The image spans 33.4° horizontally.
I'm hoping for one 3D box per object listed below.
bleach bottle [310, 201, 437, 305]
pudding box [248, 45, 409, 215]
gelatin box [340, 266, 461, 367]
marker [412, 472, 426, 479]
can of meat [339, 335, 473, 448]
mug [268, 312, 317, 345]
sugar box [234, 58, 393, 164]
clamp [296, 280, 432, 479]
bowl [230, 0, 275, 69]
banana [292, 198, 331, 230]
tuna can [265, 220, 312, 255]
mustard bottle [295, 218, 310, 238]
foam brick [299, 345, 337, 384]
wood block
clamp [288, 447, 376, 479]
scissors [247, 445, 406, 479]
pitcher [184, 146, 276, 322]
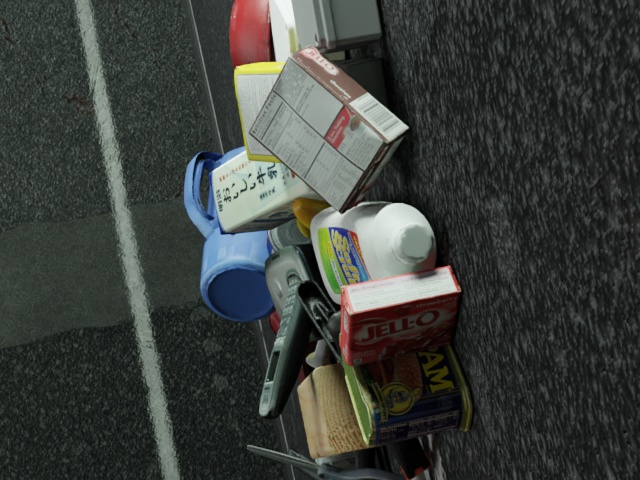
[{"bbox_3d":[0.049,0.005,0.924,0.251,0.068,0.102,151,105,-79],"label":"bleach bottle"},{"bbox_3d":[0.005,-0.091,0.884,0.113,0.039,0.090,43,131,12],"label":"pudding box"},{"bbox_3d":[0.060,0.060,0.825,0.073,0.089,0.030,90,166,-51],"label":"gelatin box"},{"bbox_3d":[0.101,0.254,1.031,0.020,0.020,0.121,108,147,-73],"label":"marker"},{"bbox_3d":[0.067,0.113,0.867,0.057,0.084,0.102,89,167,-51],"label":"can of meat"},{"bbox_3d":[-0.011,0.121,1.398,0.081,0.093,0.117,-129,25,-64],"label":"mug"},{"bbox_3d":[-0.008,-0.116,0.972,0.177,0.048,0.093,10,114,49],"label":"sugar box"},{"bbox_3d":[0.042,0.130,1.003,0.210,0.036,0.165,61,175,-19],"label":"clamp"},{"bbox_3d":[-0.063,-0.229,1.200,0.162,0.055,0.162,3,-90,-79],"label":"bowl"},{"bbox_3d":[0.011,0.001,1.130,0.198,0.069,0.037,84,-179,-70],"label":"banana"},{"bbox_3d":[-0.024,-0.005,1.319,0.034,0.086,0.086,101,156,-66],"label":"tuna can"},{"bbox_3d":[-0.021,-0.103,1.263,0.096,0.058,0.192,92,165,-52],"label":"mustard bottle"},{"bbox_3d":[0.012,0.151,1.307,0.051,0.078,0.053,135,123,-82],"label":"foam brick"},{"bbox_3d":[0.035,0.183,1.154,0.206,0.090,0.090,114,144,-76],"label":"wood block"},{"bbox_3d":[0.049,0.283,1.259,0.171,0.120,0.039,53,-168,24],"label":"clamp"},{"bbox_3d":[0.022,0.261,1.147,0.096,0.202,0.016,59,-134,-41],"label":"scissors"},{"bbox_3d":[-0.103,-0.013,1.423,0.242,0.149,0.145,-87,-8,-51],"label":"pitcher"}]
